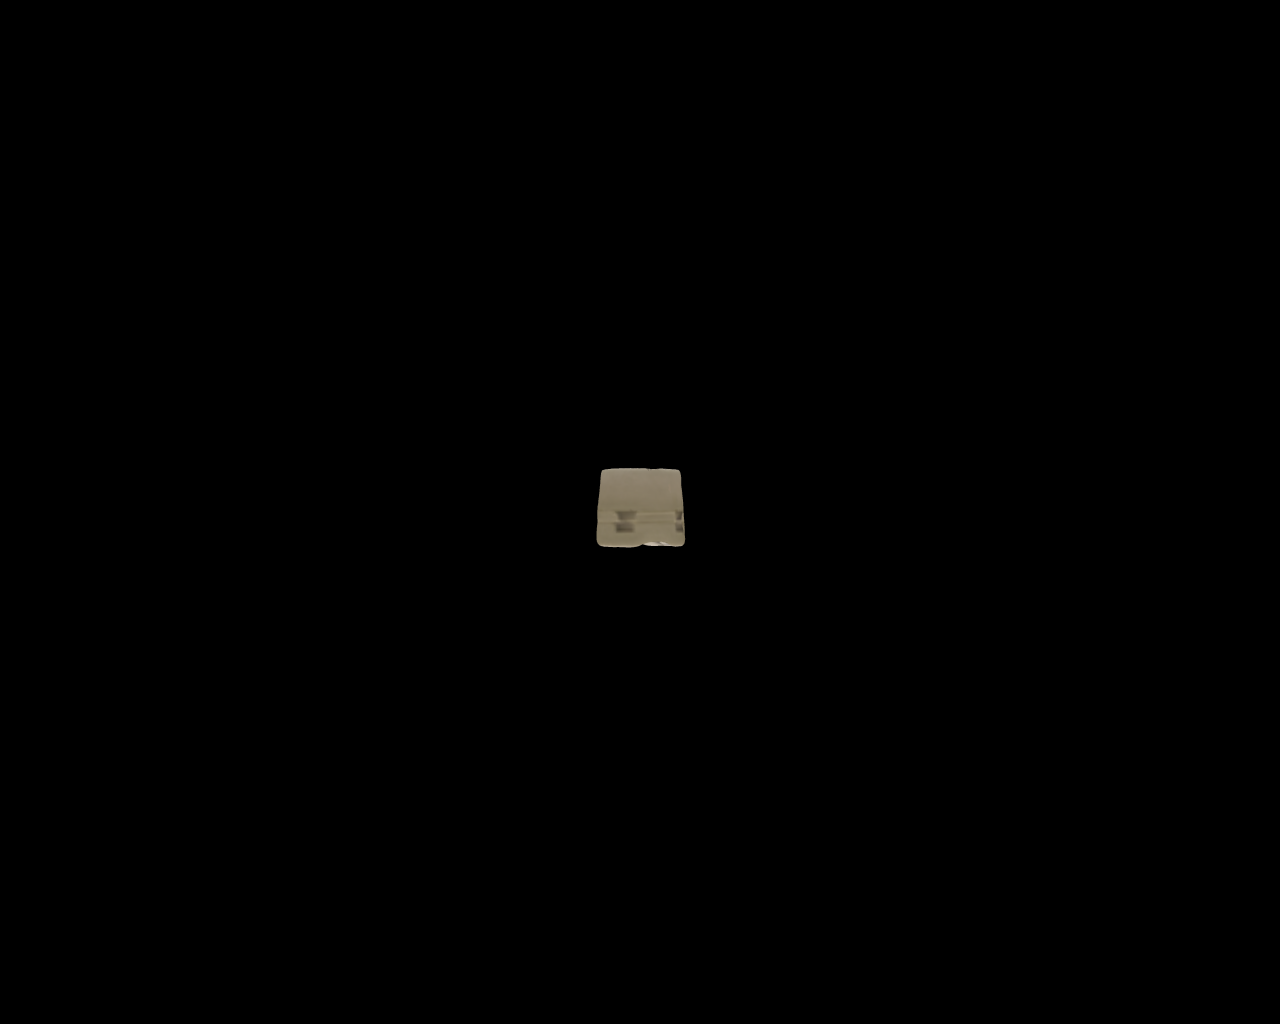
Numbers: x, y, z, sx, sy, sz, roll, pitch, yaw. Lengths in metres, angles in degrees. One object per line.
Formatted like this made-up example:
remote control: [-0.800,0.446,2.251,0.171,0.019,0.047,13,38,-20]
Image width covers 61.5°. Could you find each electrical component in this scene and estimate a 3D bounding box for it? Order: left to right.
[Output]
electrical component: [0.001,-0.003,0.650,0.055,0.047,0.055,0,0,0]
